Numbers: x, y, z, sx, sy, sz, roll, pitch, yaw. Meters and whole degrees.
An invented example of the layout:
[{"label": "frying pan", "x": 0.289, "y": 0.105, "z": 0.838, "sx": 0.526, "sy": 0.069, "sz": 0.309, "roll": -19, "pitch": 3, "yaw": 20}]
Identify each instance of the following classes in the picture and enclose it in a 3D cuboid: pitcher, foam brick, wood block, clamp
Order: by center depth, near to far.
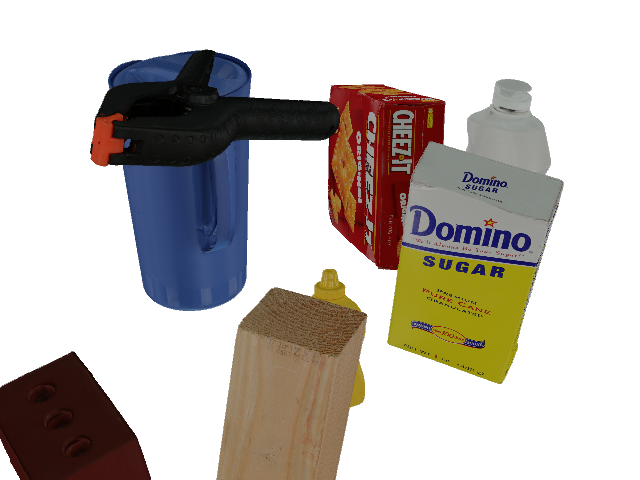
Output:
[{"label": "foam brick", "x": -0.125, "y": 0.105, "z": 0.533, "sx": 0.052, "sy": 0.051, "sz": 0.078, "roll": -26, "pitch": 42, "yaw": -24}, {"label": "clamp", "x": -0.082, "y": -0.083, "z": 0.662, "sx": 0.120, "sy": 0.039, "sz": 0.171, "roll": 26, "pitch": 27, "yaw": 35}, {"label": "wood block", "x": -0.029, "y": 0.158, "z": 0.928, "sx": 0.090, "sy": 0.206, "sz": 0.090, "roll": 15, "pitch": 25, "yaw": 13}, {"label": "pitcher", "x": -0.126, "y": -0.051, "z": 1.042, "sx": 0.145, "sy": 0.243, "sz": 0.149, "roll": 8, "pitch": 32, "yaw": 15}]

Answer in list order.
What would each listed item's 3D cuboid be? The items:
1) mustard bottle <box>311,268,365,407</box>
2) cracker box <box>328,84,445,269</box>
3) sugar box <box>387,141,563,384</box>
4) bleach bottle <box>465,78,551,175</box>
[{"label": "mustard bottle", "x": 0.012, "y": 0.130, "z": 1.426, "sx": 0.096, "sy": 0.192, "sz": 0.058, "roll": -2, "pitch": 18, "yaw": -6}, {"label": "cracker box", "x": 0.062, "y": -0.073, "z": 1.107, "sx": 0.072, "sy": 0.164, "sz": 0.214, "roll": -2, "pitch": 13, "yaw": -11}, {"label": "sugar box", "x": 0.101, "y": 0.020, "z": 0.732, "sx": 0.093, "sy": 0.048, "sz": 0.176, "roll": 18, "pitch": -38, "yaw": 14}, {"label": "bleach bottle", "x": 0.140, "y": -0.019, "z": 0.925, "sx": 0.103, "sy": 0.251, "sz": 0.067, "roll": 27, "pitch": 36, "yaw": 34}]
